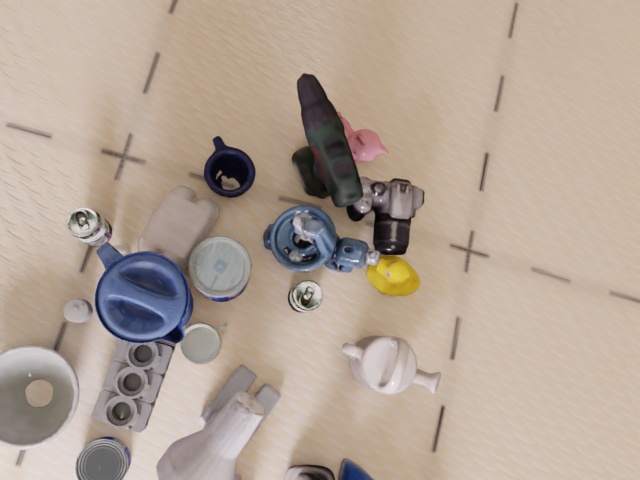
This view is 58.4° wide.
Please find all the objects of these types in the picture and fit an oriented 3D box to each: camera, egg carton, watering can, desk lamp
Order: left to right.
[{"bbox_3d":[-0.258,-0.022,1.046,0.107,0.069,0.150,28,78,-3],"label":"egg carton"},{"bbox_3d":[-0.157,0.314,0.931,0.118,0.213,0.203,37,77,-1],"label":"desk lamp"},{"bbox_3d":[0.125,-0.045,1.091,0.143,0.100,0.137,6,80,-7],"label":"camera"},{"bbox_3d":[0.125,0.218,1.000,0.173,0.194,0.101,0,80,-8],"label":"watering can"}]

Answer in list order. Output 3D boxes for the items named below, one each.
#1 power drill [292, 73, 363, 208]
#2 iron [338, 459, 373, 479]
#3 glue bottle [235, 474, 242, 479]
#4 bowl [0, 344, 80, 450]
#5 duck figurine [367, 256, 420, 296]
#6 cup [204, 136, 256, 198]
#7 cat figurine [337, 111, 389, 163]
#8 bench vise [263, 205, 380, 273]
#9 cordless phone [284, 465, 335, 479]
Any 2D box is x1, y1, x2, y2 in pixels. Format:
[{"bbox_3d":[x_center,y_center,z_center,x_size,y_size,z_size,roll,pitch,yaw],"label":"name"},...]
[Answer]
[{"bbox_3d":[0.003,-0.160,1.037,0.076,0.208,0.229,-23,85,-11],"label":"power drill"},{"bbox_3d":[0.098,0.512,0.974,0.119,0.141,0.258,-20,84,-11],"label":"iron"},{"bbox_3d":[-0.139,0.440,0.934,0.037,0.173,0.078,-9,82,-9],"label":"glue bottle"},{"bbox_3d":[-0.482,0.259,0.962,0.167,0.074,0.167,1,80,-8],"label":"bowl"},{"bbox_3d":[0.146,0.065,1.084,0.104,0.086,0.077,24,78,-4],"label":"duck figurine"},{"bbox_3d":[-0.172,-0.127,1.063,0.092,0.095,0.118,-22,84,-11],"label":"cup"},{"bbox_3d":[0.068,-0.194,1.099,0.067,0.117,0.128,-40,88,-12],"label":"cat figurine"},{"bbox_3d":[0.008,-0.008,1.007,0.207,0.219,0.121,-3,81,-9],"label":"bench vise"},{"bbox_3d":[-0.007,0.459,0.945,0.094,0.185,0.147,-4,81,-9],"label":"cordless phone"}]
